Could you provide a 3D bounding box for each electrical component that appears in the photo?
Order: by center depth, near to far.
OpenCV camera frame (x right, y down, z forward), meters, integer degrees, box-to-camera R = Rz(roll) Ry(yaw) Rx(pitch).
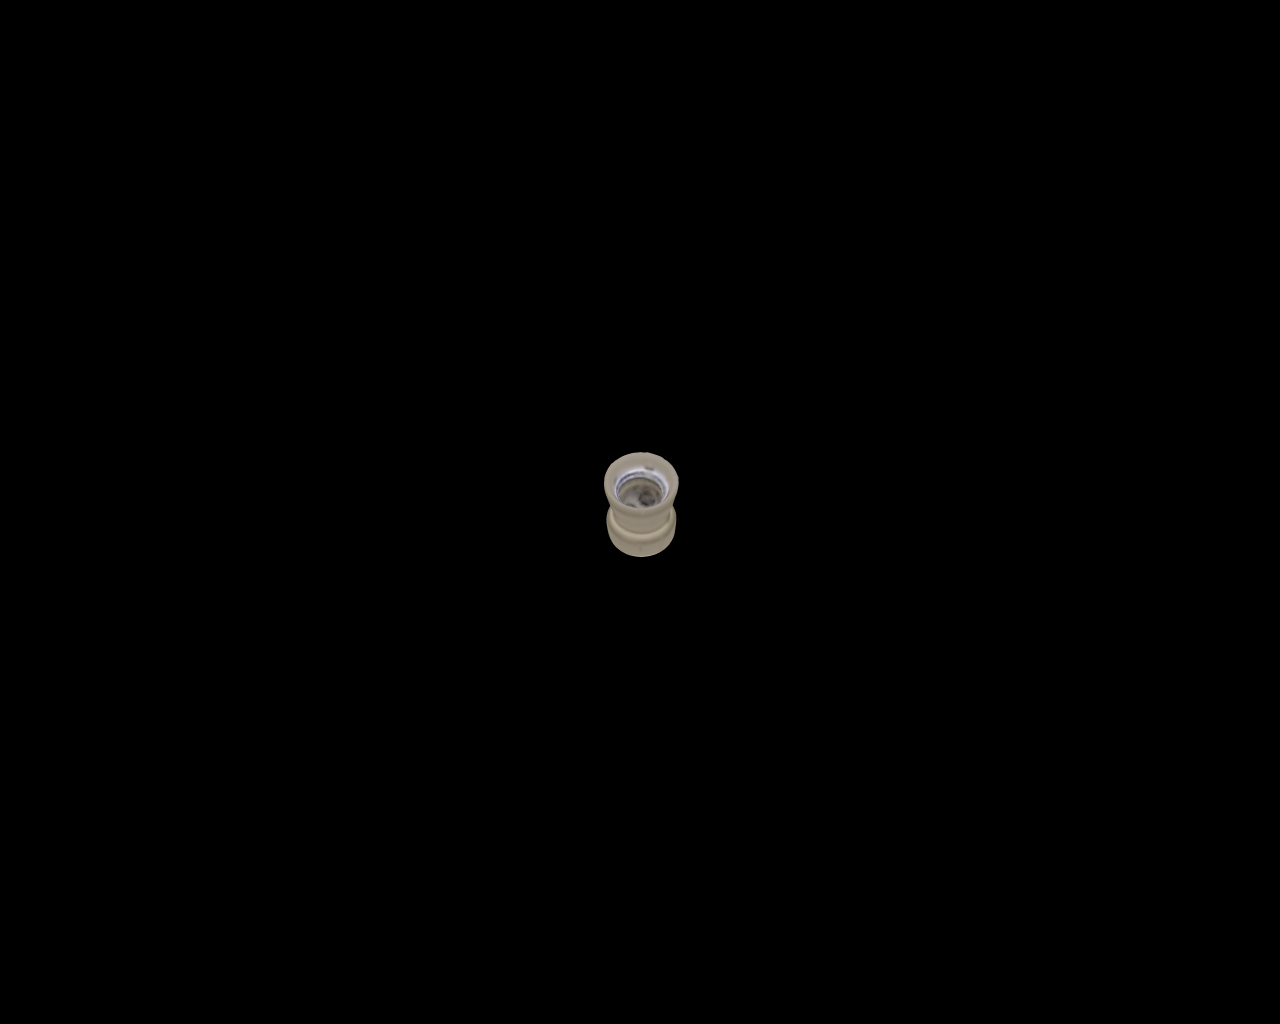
[{"bbox_3d":[0.001,-0.003,0.650,0.045,0.045,0.055,0,-36,0],"label":"electrical component"}]
